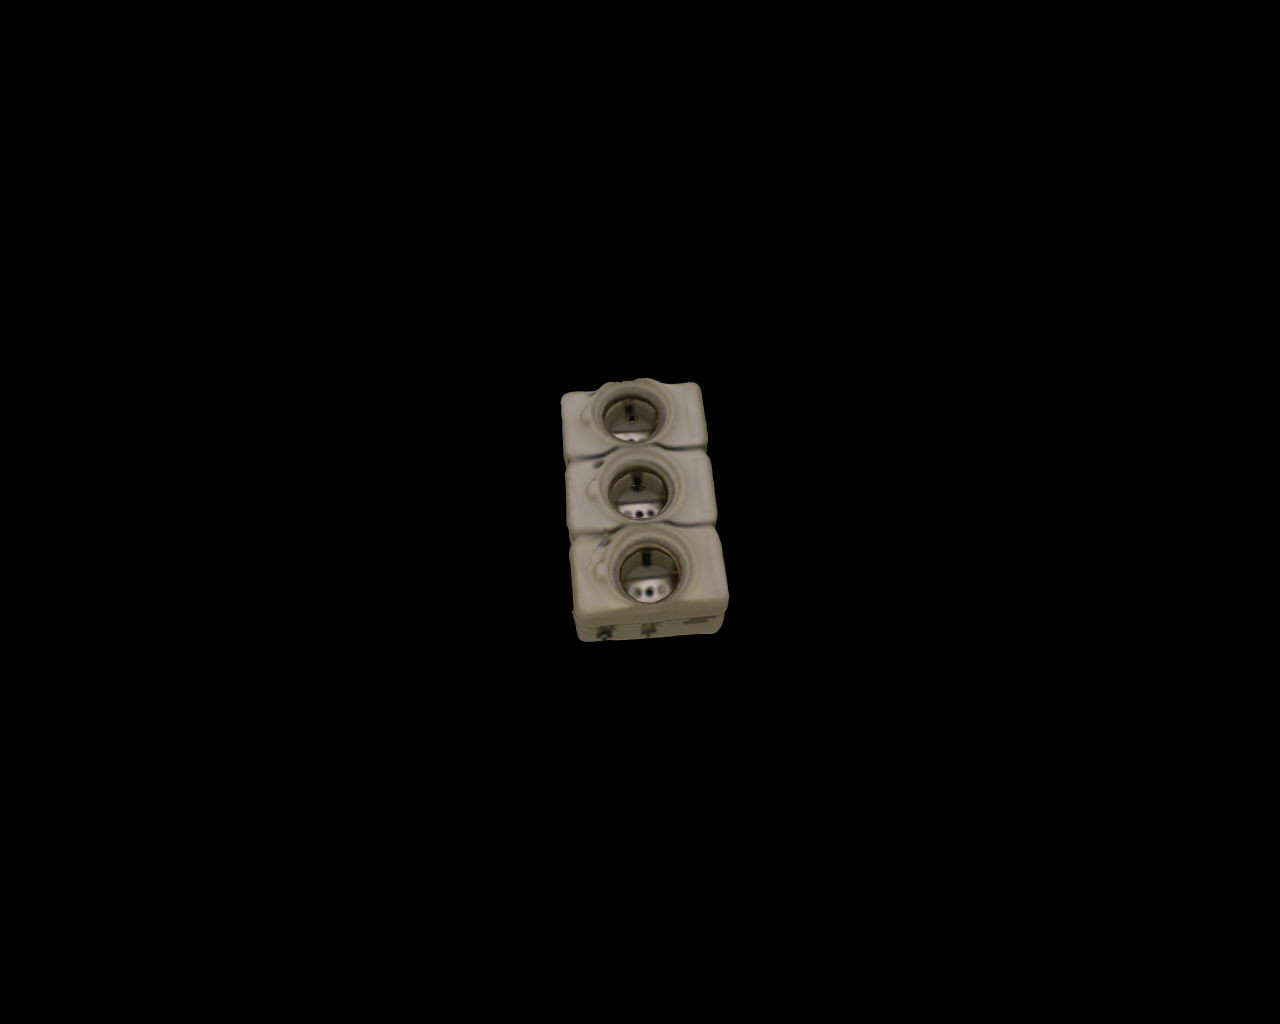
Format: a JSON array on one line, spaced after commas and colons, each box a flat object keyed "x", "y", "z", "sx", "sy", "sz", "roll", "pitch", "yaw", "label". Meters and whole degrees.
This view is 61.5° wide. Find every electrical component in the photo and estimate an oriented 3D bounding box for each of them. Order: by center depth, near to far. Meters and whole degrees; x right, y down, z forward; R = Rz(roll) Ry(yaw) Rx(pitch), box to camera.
[{"x": 0.001, "y": -0.003, "z": 0.650, "sx": 0.089, "sy": 0.150, "sz": 0.061, "roll": -4, "pitch": -28, "yaw": -2, "label": "electrical component"}]
